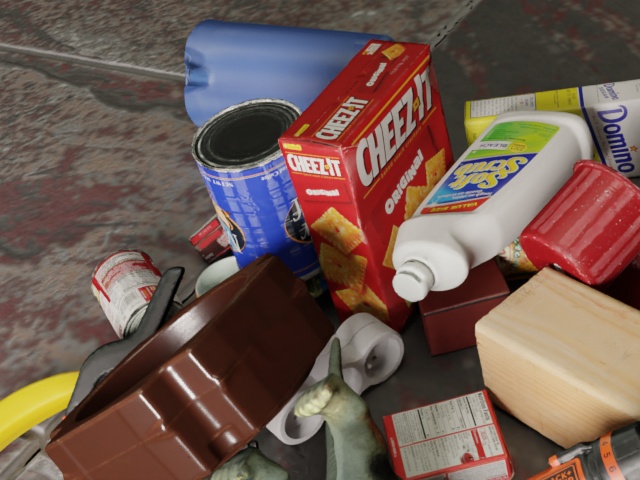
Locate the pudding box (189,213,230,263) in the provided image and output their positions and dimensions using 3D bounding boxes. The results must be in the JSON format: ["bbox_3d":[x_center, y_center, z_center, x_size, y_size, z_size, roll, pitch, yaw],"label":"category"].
[{"bbox_3d":[-0.074,-0.030,1.100,0.113,0.039,0.090,-45,7,-29],"label":"pudding box"}]

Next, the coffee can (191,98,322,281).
[{"bbox_3d":[-0.046,-0.042,0.964,0.103,0.140,0.103,-11,40,9],"label":"coffee can"}]

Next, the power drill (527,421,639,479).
[{"bbox_3d":[0.196,0.205,0.652,0.185,0.057,0.187,-37,39,29],"label":"power drill"}]

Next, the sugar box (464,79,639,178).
[{"bbox_3d":[0.237,-0.101,1.058,0.176,0.093,0.048,-5,39,16],"label":"sugar box"}]

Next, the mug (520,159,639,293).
[{"bbox_3d":[0.215,-0.005,0.881,0.081,0.093,0.117,-46,8,-9],"label":"mug"}]

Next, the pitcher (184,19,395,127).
[{"bbox_3d":[-0.026,-0.191,1.260,0.243,0.145,0.149,7,55,23],"label":"pitcher"}]

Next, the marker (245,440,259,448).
[{"bbox_3d":[-0.111,0.183,0.897,0.121,0.020,0.020,-11,38,8],"label":"marker"}]

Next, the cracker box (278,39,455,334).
[{"bbox_3d":[0.058,-0.046,0.959,0.072,0.213,0.164,11,45,32],"label":"cracker box"}]

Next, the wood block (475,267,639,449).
[{"bbox_3d":[0.225,0.113,0.796,0.090,0.091,0.206,-35,41,-24],"label":"wood block"}]

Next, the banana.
[{"bbox_3d":[-0.285,0.179,0.959,0.070,0.037,0.197,25,54,26],"label":"banana"}]

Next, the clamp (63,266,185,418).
[{"bbox_3d":[-0.148,0.120,0.954,0.120,0.039,0.171,43,84,13],"label":"clamp"}]

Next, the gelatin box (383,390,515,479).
[{"bbox_3d":[0.099,0.162,0.834,0.089,0.030,0.073,-15,36,3],"label":"gelatin box"}]

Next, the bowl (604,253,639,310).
[{"bbox_3d":[0.306,0.007,0.928,0.162,0.055,0.162,-11,37,8],"label":"bowl"}]

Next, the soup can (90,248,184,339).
[{"bbox_3d":[-0.175,0.061,1.036,0.068,0.068,0.102,-28,39,-14],"label":"soup can"}]

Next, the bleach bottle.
[{"bbox_3d":[0.145,-0.028,0.933,0.103,0.068,0.250,9,38,35],"label":"bleach bottle"}]

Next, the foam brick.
[{"bbox_3d":[0.126,0.058,0.936,0.078,0.051,0.053,-15,37,3],"label":"foam brick"}]

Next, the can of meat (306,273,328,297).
[{"bbox_3d":[-0.007,0.001,1.055,0.083,0.057,0.102,-39,43,-24],"label":"can of meat"}]
